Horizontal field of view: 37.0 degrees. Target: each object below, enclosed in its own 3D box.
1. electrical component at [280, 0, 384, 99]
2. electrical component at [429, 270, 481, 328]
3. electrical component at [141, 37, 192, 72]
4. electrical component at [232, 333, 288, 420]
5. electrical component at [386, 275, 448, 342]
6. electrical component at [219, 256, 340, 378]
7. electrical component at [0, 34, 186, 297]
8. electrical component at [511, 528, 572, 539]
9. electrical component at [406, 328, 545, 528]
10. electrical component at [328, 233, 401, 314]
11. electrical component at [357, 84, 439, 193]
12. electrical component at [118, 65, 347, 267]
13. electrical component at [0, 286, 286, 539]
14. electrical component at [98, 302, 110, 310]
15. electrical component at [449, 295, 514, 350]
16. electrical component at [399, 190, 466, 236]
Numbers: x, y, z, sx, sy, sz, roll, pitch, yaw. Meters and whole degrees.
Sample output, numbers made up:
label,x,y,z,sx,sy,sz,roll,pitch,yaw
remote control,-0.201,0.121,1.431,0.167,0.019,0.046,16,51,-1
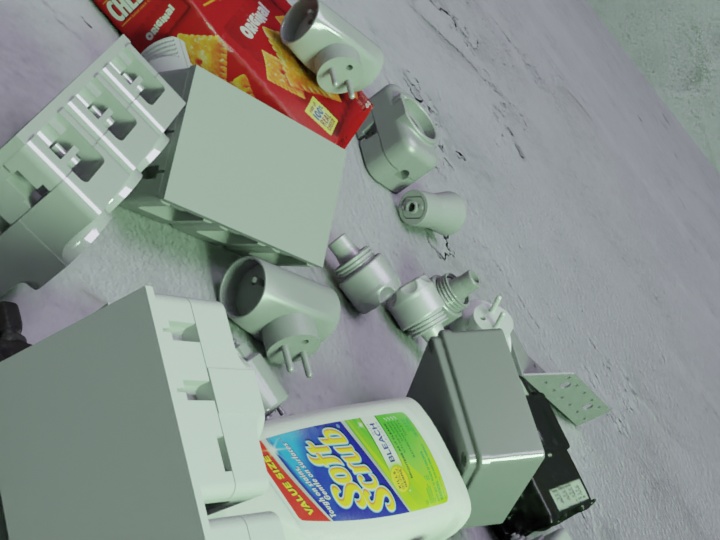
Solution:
label,x,y,z,sx,sy,sz,roll,pitch,yaw
electrical component,-0.019,-0.166,0.846,0.077,0.043,0.079,30,35,-40
electrical component,0.076,0.023,0.934,0.043,0.062,0.043,40,29,-29
electrical component,-0.137,-0.131,0.770,0.043,0.043,0.081,20,42,-50
electrical component,-0.077,0.062,0.649,0.078,0.040,0.040,56,25,0
electrical component,0.053,0.039,0.898,0.062,0.043,0.043,58,26,3
electrical component,-0.049,0.036,0.722,0.077,0.044,0.079,24,40,-48
electrical component,-0.160,-0.056,0.586,0.061,0.089,0.150,47,27,-17
electrical component,0.133,0.237,0.780,0.096,0.062,0.061,59,26,8
electrical component,0.078,0.114,0.768,0.056,0.108,0.108,-3,53,-15
electrical component,0.000,0.000,0.853,0.062,0.043,0.043,52,26,-4
electrical component,0.037,-0.132,1.054,0.054,0.059,0.095,29,36,-43
electrical component,-0.087,-0.065,0.728,0.150,0.062,0.089,24,73,-48
electrical component,-0.089,0.115,0.462,0.060,0.105,0.186,12,57,-58
electrical component,-0.126,0.059,0.566,0.081,0.042,0.063,26,40,-45
electrical component,0.110,0.056,0.940,0.044,0.079,0.077,7,44,-15
electrical component,0.068,-0.058,1.043,0.065,0.044,0.044,5,55,-52
